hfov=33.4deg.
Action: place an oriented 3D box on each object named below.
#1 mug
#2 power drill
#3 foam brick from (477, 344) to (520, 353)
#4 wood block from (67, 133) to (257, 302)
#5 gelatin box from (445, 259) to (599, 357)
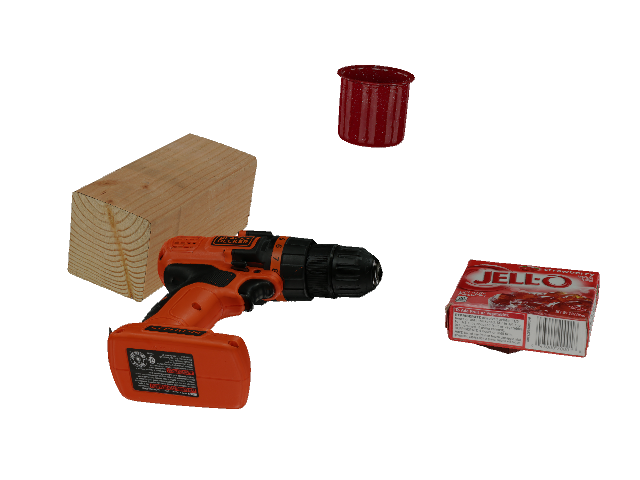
[{"bbox_3d":[0.071,-0.165,1.297,0.093,0.081,0.117,18,26,30],"label":"mug"},{"bbox_3d":[-0.059,0.052,0.795,0.185,0.057,0.187,1,24,17],"label":"power drill"},{"bbox_3d":[0.191,0.071,1.103,0.053,0.078,0.051,14,19,43],"label":"foam brick"},{"bbox_3d":[-0.156,-0.029,1.088,0.090,0.091,0.205,21,28,18],"label":"wood block"},{"bbox_3d":[0.132,0.041,0.691,0.089,0.030,0.073,6,24,18],"label":"gelatin box"}]
